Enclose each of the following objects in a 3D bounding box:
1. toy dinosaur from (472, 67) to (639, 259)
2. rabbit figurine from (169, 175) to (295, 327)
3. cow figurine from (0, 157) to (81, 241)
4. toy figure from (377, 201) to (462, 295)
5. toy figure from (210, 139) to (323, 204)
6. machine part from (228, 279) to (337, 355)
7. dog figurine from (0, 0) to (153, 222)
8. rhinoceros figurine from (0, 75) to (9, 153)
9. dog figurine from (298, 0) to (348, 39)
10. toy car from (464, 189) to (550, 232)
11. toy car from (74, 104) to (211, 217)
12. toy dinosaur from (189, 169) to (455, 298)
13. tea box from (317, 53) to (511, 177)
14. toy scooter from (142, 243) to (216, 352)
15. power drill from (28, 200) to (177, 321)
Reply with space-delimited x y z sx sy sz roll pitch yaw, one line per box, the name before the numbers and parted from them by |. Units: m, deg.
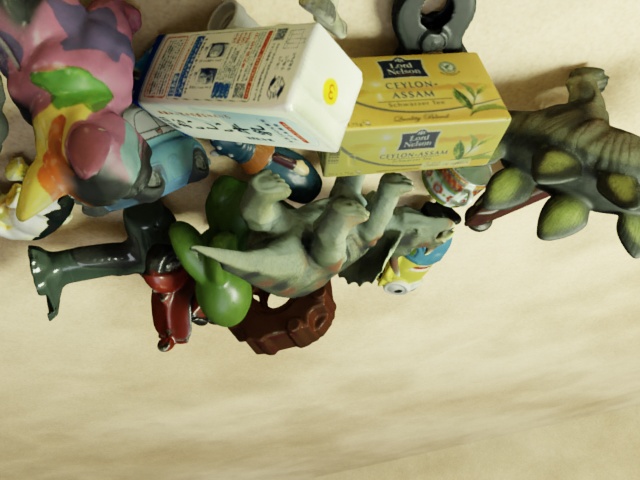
toy dinosaur | 0.269 -0.094 0.578 0.472 0.198 0.104 17 141 22
rabbit figurine | -0.102 0.019 0.656 0.121 0.170 0.159 6 163 20
cow figurine | -0.324 -0.051 0.637 0.167 0.068 0.098 -25 148 30
toy figure | 0.144 0.011 0.817 0.082 0.089 0.180 15 133 -10
toy figure | -0.064 -0.094 0.638 0.064 0.058 0.154 -38 132 24
machine part | -0.063 0.083 0.803 0.179 0.179 0.056 -15 142 11
dog figurine | -0.211 -0.125 0.416 0.108 0.219 0.191 -26 143 20
rhinoceros figurine | -0.397 -0.135 0.502 0.190 0.073 0.112 14 151 -32
dog figurine | 0.004 -0.269 0.380 0.172 0.121 0.190 29 106 -10
toy car | 0.274 -0.069 0.705 0.202 0.053 0.089 -21 166 -14
toy car | -0.195 -0.091 0.565 0.109 0.162 0.102 -13 103 20
toy dinosaur | -0.001 0.003 0.612 0.405 0.131 0.192 -20 140 -42
tea box | 0.079 -0.121 0.514 0.170 0.098 0.068 -8 148 -10
toy scooter | -0.172 0.079 0.722 0.075 0.135 0.183 4 175 26
power drill | -0.280 0.045 0.750 0.207 0.086 0.231 -10 144 -17
